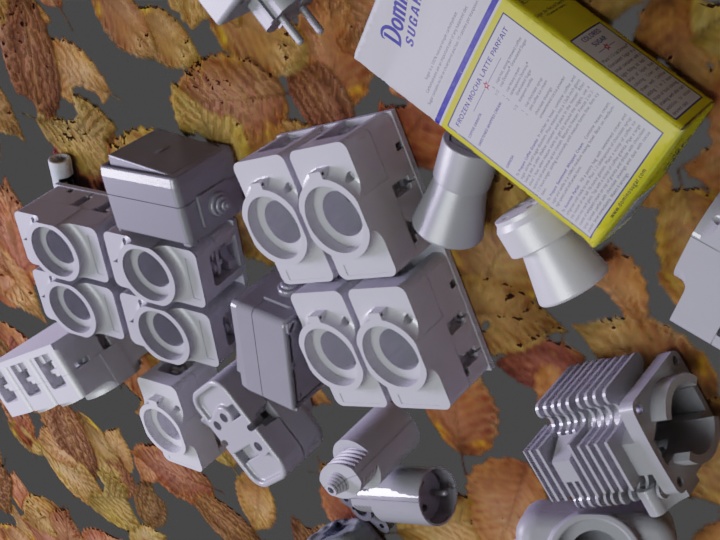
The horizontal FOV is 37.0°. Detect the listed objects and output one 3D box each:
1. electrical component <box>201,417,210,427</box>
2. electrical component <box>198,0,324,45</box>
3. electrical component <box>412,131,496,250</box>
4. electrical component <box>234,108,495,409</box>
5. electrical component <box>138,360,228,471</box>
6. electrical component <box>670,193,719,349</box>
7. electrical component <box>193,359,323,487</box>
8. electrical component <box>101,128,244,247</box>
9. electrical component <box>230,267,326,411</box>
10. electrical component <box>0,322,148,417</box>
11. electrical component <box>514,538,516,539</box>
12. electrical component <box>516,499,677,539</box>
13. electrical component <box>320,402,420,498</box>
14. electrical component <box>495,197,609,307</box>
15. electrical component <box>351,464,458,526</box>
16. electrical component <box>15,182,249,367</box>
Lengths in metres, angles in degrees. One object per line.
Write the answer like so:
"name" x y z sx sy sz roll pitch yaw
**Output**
"electrical component" -0.095 0.133 0.902 0.065 0.044 0.044 46 139 -1
"electrical component" -0.051 -0.165 0.626 0.076 0.066 0.047 52 139 -1
"electrical component" 0.059 -0.050 0.629 0.044 0.044 0.065 31 131 22
"electrical component" 0.000 0.000 0.703 0.105 0.060 0.186 -5 115 44
"electrical component" -0.152 0.124 0.934 0.050 0.056 0.089 10 125 38
"electrical component" 0.194 -0.007 0.529 0.056 0.050 0.089 33 136 20
"electrical component" -0.078 0.115 0.857 0.095 0.059 0.054 53 139 -1
"electrical component" -0.131 -0.061 0.776 0.096 0.062 0.061 12 126 36
"electrical component" -0.055 0.042 0.781 0.061 0.062 0.096 20 130 31
"electrical component" -0.264 0.084 0.981 0.150 0.089 0.061 -18 105 47
"electrical component" 0.141 0.188 0.722 0.066 0.047 0.076 31 122 22
"electrical component" 0.146 0.173 0.663 0.095 0.059 0.053 -2 86 14
"electrical component" 0.003 0.136 0.782 0.043 0.081 0.043 23 132 29
"electrical component" 0.108 -0.013 0.607 0.045 0.045 0.055 -25 100 48
"electrical component" 0.029 0.169 0.811 0.081 0.043 0.043 -9 112 45
"electrical component" -0.182 0.003 0.856 0.186 0.060 0.105 12 126 29
